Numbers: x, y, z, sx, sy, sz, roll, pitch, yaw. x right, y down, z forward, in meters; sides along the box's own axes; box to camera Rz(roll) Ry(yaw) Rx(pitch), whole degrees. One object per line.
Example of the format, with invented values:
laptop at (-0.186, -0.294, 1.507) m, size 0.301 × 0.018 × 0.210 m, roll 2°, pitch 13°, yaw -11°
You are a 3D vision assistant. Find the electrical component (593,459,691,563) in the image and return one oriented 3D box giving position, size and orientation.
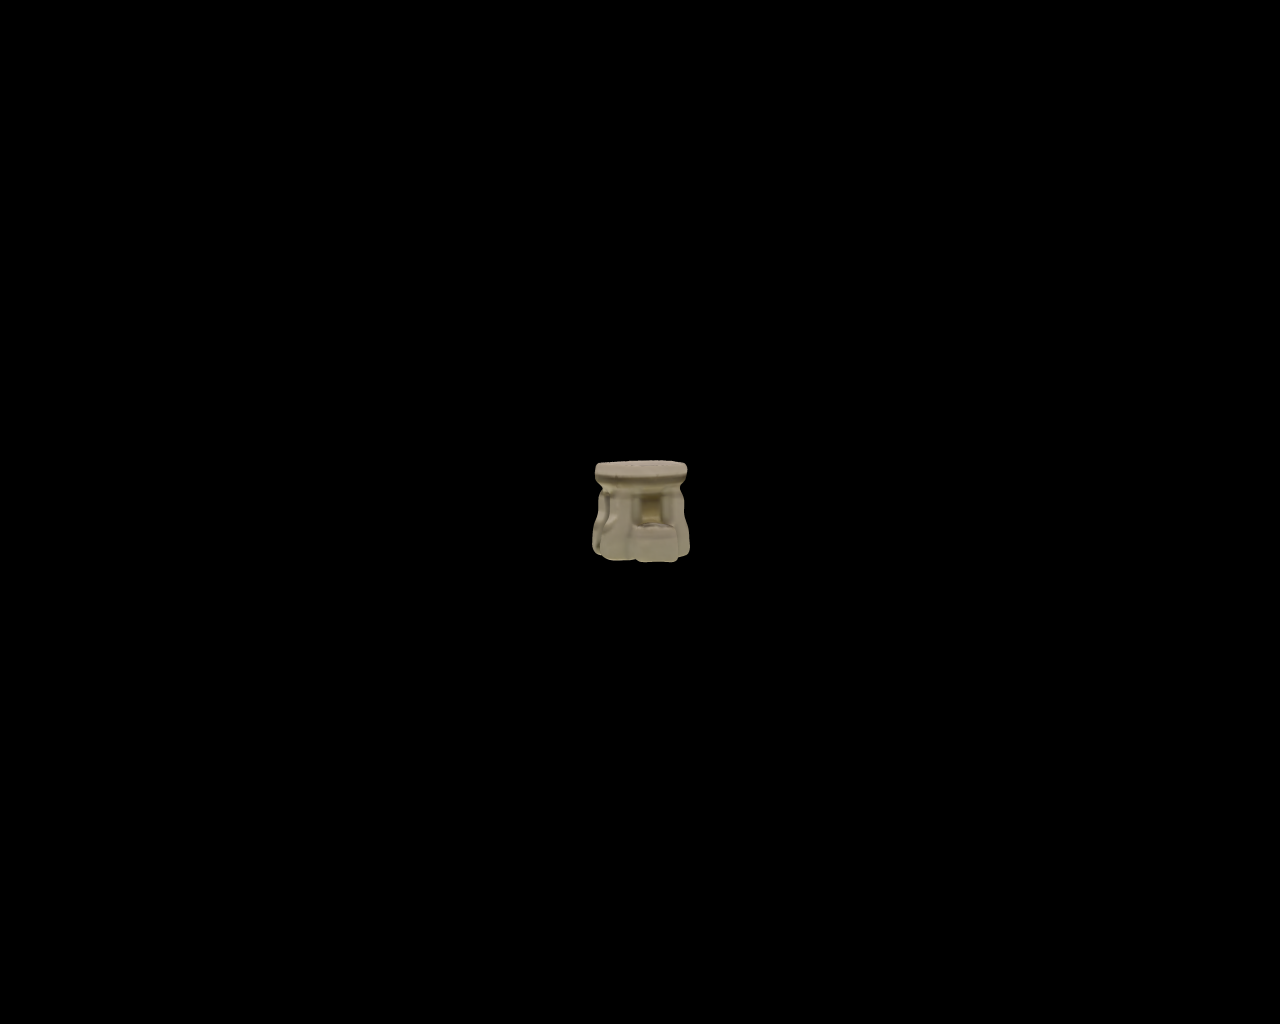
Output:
electrical component at (0.001, -0.003, 0.650) m, size 0.058 × 0.057 × 0.078 m, roll -1°, pitch 5°, yaw -15°
